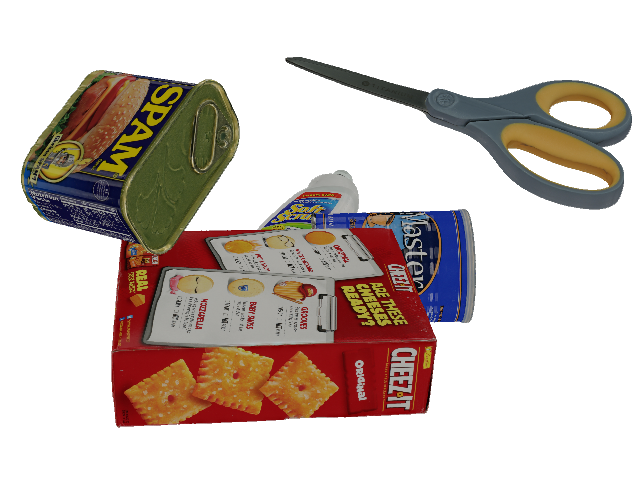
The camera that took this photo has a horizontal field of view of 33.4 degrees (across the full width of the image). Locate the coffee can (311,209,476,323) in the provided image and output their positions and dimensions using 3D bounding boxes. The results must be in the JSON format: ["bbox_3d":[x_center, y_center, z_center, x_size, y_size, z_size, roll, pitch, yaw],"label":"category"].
[{"bbox_3d":[0.063,0.024,0.961,0.140,0.103,0.103,-1,0,0],"label":"coffee can"}]

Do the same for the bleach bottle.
[{"bbox_3d":[-0.021,-0.018,1.334,0.103,0.068,0.250,7,34,19],"label":"bleach bottle"}]

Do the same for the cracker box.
[{"bbox_3d":[-0.040,0.058,0.773,0.213,0.072,0.164,-1,29,-8],"label":"cracker box"}]

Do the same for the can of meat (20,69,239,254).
[{"bbox_3d":[-0.109,-0.049,0.608,0.084,0.102,0.057,13,-33,30],"label":"can of meat"}]

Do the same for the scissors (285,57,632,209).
[{"bbox_3d":[0.087,-0.082,0.602,0.202,0.016,0.096,33,56,23],"label":"scissors"}]
